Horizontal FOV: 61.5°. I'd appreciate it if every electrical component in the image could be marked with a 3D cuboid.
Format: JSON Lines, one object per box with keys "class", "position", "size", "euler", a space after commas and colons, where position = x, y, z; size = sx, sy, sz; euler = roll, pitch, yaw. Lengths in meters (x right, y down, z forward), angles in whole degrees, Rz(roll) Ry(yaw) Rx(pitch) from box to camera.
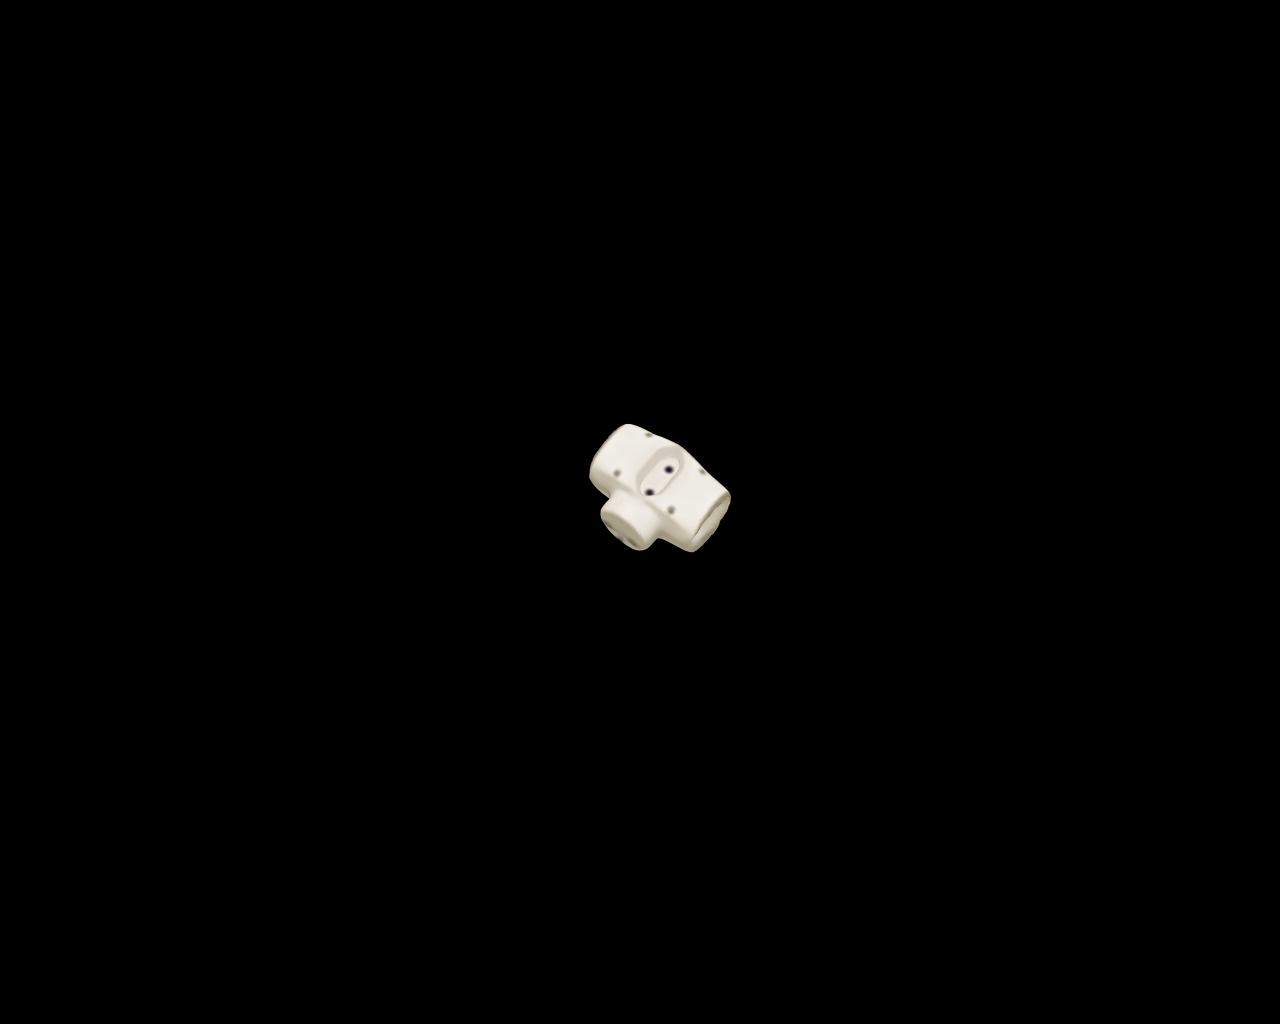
{"class": "electrical component", "position": [0.001, -0.003, 0.650], "size": [0.077, 0.079, 0.043], "euler": [37, -19, 15]}
